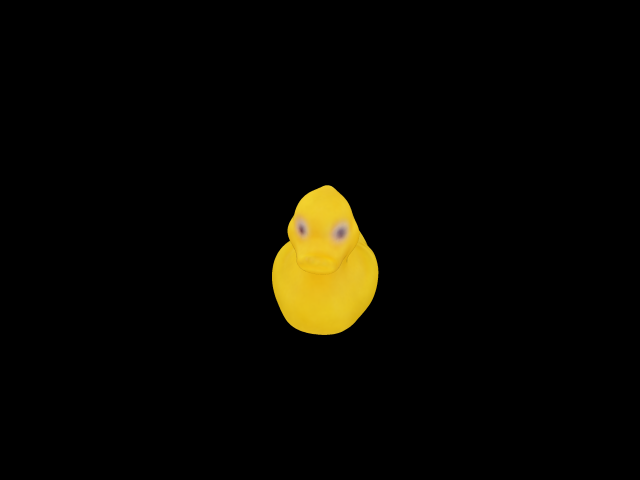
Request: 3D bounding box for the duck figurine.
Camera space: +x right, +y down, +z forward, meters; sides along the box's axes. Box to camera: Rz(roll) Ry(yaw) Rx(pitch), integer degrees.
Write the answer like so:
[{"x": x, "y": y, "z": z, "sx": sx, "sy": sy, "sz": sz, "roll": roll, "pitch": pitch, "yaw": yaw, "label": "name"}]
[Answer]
[{"x": 0.004, "y": 0.001, "z": 0.400, "sx": 0.077, "sy": 0.086, "sz": 0.104, "roll": 5, "pitch": 40, "yaw": 7, "label": "duck figurine"}]
